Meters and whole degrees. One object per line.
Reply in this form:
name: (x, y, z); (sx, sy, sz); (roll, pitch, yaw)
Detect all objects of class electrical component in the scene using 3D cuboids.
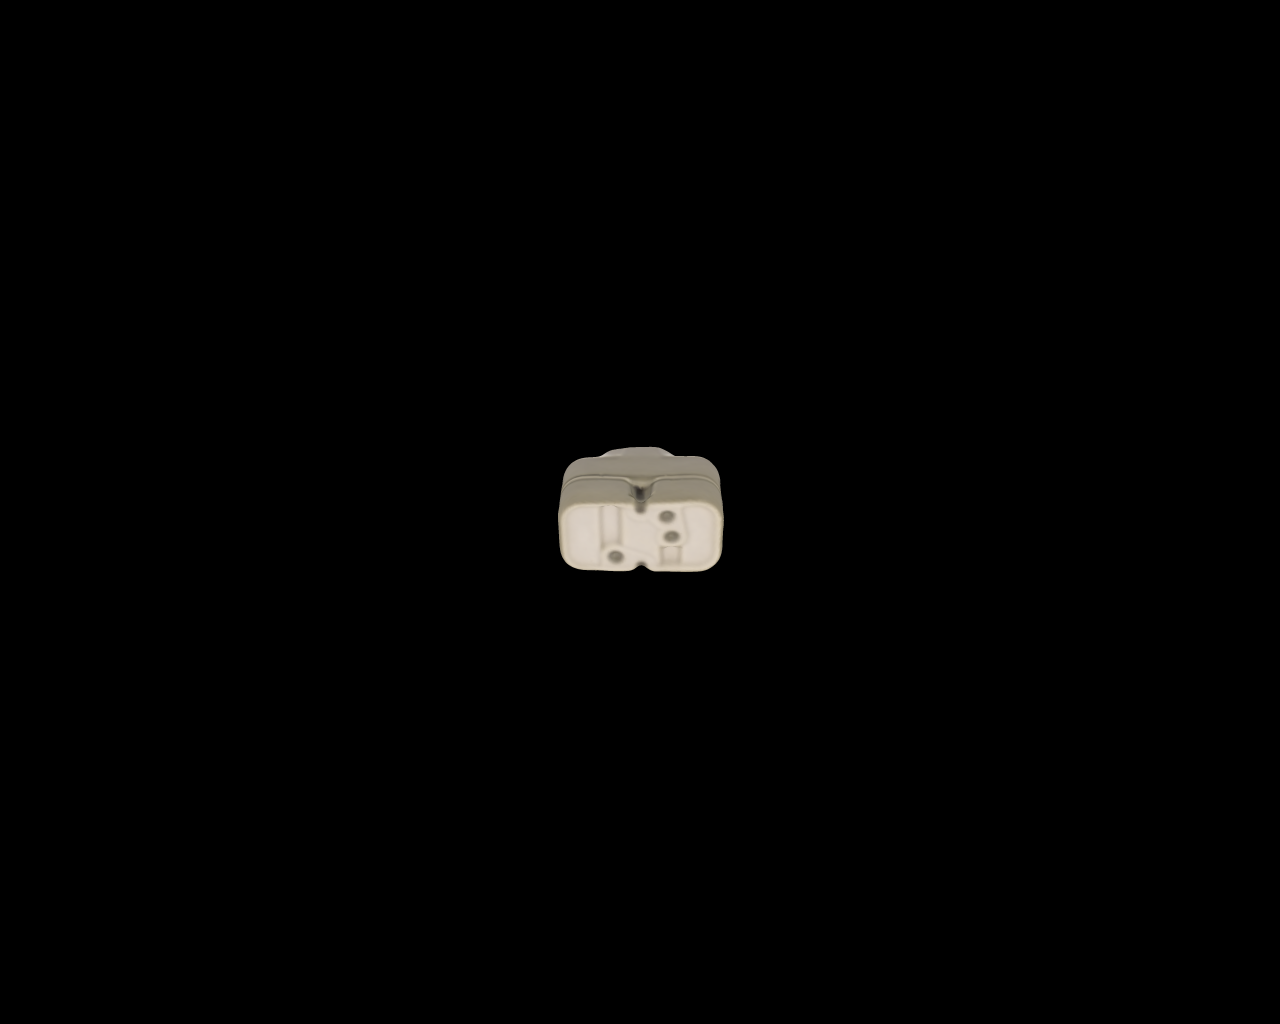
electrical component: (0.001, -0.003, 0.650); (0.095, 0.053, 0.059); (0, 37, 0)
